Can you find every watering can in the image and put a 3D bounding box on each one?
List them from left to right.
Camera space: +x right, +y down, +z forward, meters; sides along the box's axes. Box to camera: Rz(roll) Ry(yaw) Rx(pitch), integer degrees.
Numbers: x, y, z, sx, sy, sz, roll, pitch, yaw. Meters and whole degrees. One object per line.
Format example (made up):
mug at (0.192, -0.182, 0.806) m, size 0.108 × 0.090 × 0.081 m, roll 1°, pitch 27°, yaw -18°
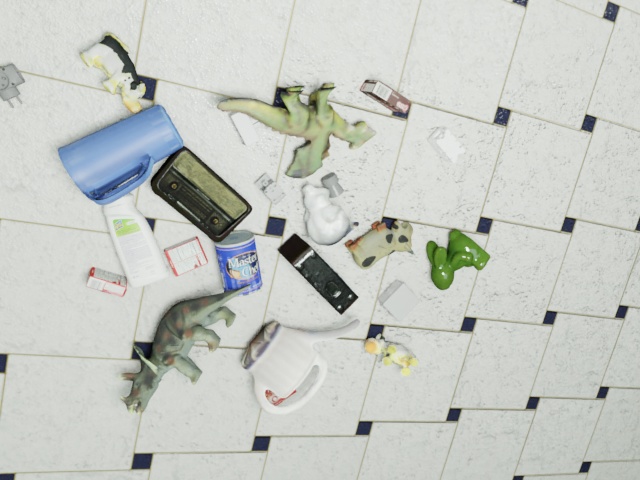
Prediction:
watering can at (-0.066, 0.303, 1.403) m, size 0.224 × 0.104 × 0.349 m, roll 39°, pitch 83°, yaw -5°

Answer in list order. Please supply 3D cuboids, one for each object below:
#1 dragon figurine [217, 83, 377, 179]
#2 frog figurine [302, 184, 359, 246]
dragon figurine at (-0.046, -0.262, 1.279) m, size 0.412 × 0.124 × 0.238 m, roll -14°, pitch 118°, yaw -21°
frog figurine at (0.004, -0.067, 1.336) m, size 0.124 × 0.137 × 0.157 m, roll -48°, pitch 117°, yaw -19°
